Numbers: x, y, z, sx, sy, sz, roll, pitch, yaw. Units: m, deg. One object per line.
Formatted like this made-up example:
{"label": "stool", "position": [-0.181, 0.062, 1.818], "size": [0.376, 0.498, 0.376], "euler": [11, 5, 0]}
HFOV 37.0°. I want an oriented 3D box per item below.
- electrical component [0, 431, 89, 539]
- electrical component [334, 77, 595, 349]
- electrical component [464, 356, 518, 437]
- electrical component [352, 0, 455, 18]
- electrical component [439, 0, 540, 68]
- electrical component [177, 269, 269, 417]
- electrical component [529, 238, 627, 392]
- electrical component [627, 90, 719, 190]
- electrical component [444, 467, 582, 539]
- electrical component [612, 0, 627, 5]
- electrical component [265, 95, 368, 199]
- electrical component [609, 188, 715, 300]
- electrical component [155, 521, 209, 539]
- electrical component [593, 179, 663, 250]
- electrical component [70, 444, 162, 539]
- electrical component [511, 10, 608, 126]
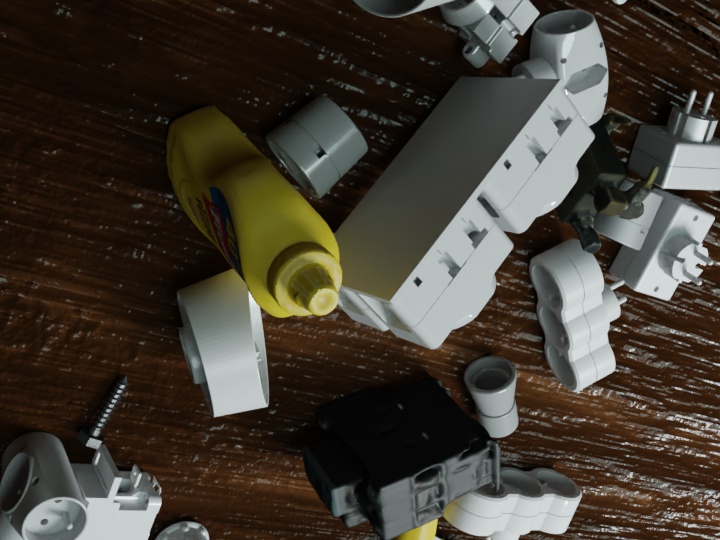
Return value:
{"label": "electrical component", "position": [-0.225, 0.164, 0.734], "size": [0.044, 0.077, 0.079], "euler": [26, 102, -36]}
{"label": "electrical component", "position": [0.063, -0.042, 0.728], "size": [0.186, 0.105, 0.060], "euler": [-52, 122, -14]}
{"label": "electrical component", "position": [0.115, 0.111, 0.916], "size": [0.044, 0.044, 0.065], "euler": [-26, 130, -14]}
{"label": "electrical component", "position": [0.028, -0.207, 0.659], "size": [0.064, 0.099, 0.099], "euler": [-16, 123, -28]}
{"label": "electrical component", "position": [0.085, -0.179, 0.736], "size": [0.066, 0.048, 0.055], "euler": [-52, 135, 6]}
{"label": "electrical component", "position": [-0.088, 0.049, 0.736], "size": [0.064, 0.099, 0.099], "euler": [-16, 123, -13]}
{"label": "electrical component", "position": [0.194, 0.032, 0.907], "size": [0.074, 0.052, 0.138], "euler": [-26, 125, -14]}
{"label": "electrical component", "position": [0.266, -0.109, 0.872], "size": [0.066, 0.047, 0.076], "euler": [-1, 116, -29]}
{"label": "electrical component", "position": [0.133, 0.224, 0.980], "size": [0.138, 0.052, 0.073], "euler": [7, 112, -32]}
{"label": "electrical component", "position": [0.181, -0.250, 0.746], "size": [0.100, 0.048, 0.099], "euler": [-43, 128, -1]}
{"label": "electrical component", "position": [-0.028, -0.084, 0.721], "size": [0.047, 0.055, 0.055], "euler": [-42, 128, -7]}
{"label": "electrical component", "position": [0.266, -0.014, 0.907], "size": [0.047, 0.075, 0.083], "euler": [15, 108, -34]}
{"label": "electrical component", "position": [-0.132, 0.229, 0.831], "size": [0.048, 0.062, 0.048], "euler": [-13, 121, -22]}
{"label": "electrical component", "position": [0.212, -0.049, 0.872], "size": [0.055, 0.055, 0.047], "euler": [18, 103, -35]}
{"label": "electrical component", "position": [-0.183, 0.173, 0.785], "size": [0.064, 0.042, 0.081], "euler": [11, 111, -35]}
{"label": "electrical component", "position": [0.138, -0.140, 0.787], "size": [0.079, 0.043, 0.077], "euler": [-24, 125, -15]}
